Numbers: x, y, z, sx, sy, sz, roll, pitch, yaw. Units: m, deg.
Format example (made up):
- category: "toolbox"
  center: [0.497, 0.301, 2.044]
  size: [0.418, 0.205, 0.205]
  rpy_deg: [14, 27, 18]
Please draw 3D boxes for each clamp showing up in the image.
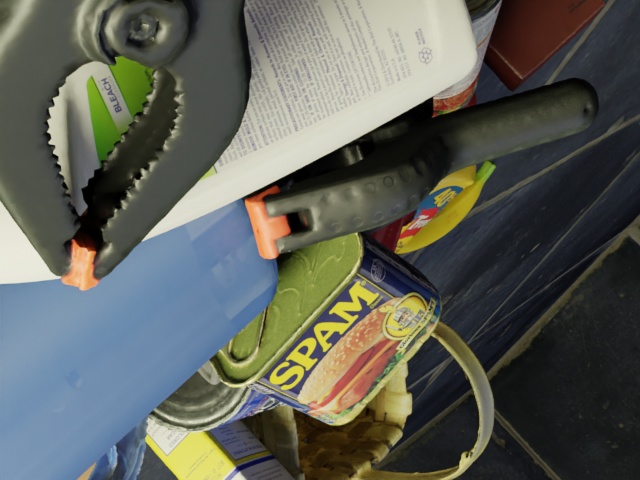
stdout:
- category: "clamp"
  center: [0.031, -0.042, 0.499]
  size: [0.171, 0.039, 0.120]
  rpy_deg: [-23, -163, -25]
- category: "clamp"
  center: [-0.047, -0.075, 0.315]
  size: [0.164, 0.036, 0.210]
  rpy_deg: [-7, 132, -25]

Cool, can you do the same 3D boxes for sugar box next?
- category: "sugar box"
  center: [-0.077, 0.162, 0.800]
  size: [0.048, 0.176, 0.093]
  rpy_deg: [-44, 165, 7]

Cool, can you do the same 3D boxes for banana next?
- category: "banana"
  center: [0.094, -0.023, 0.997]
  size: [0.197, 0.037, 0.070]
  rpy_deg: [-29, 141, -45]

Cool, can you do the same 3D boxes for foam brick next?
- category: "foam brick"
  center: [0.144, -0.147, 0.722]
  size: [0.078, 0.053, 0.051]
  rpy_deg: [-41, 177, 1]

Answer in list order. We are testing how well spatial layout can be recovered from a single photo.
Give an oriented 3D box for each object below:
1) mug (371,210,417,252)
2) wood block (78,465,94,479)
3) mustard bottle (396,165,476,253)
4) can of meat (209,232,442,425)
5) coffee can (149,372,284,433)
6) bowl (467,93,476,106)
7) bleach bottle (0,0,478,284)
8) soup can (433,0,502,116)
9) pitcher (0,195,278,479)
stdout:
- category: "mug"
  center: [-0.004, 0.001, 0.680]
  size: [0.093, 0.117, 0.081]
  rpy_deg: [53, 50, -49]
- category: "wood block"
  center: [-0.213, 0.145, 0.582]
  size: [0.206, 0.090, 0.091]
  rpy_deg: [-42, 166, -2]
- category: "mustard bottle"
  center: [0.066, -0.031, 0.854]
  size: [0.192, 0.058, 0.096]
  rpy_deg: [-45, 166, 9]
- category: "can of meat"
  center: [0.004, 0.041, 0.553]
  size: [0.102, 0.057, 0.083]
  rpy_deg: [-48, 135, 9]
- category: "coffee can"
  center: [-0.059, 0.072, 0.738]
  size: [0.103, 0.103, 0.140]
  rpy_deg: [-46, 164, 15]
- category: "bowl"
  center: [0.055, -0.067, 0.736]
  size: [0.162, 0.055, 0.162]
  rpy_deg: [-39, 164, -14]
- category: "bleach bottle"
  center: [-0.059, -0.060, 0.423]
  size: [0.250, 0.102, 0.068]
  rpy_deg: [-28, -172, -23]
- category: "soup can"
  center: [0.061, -0.119, 0.585]
  size: [0.068, 0.068, 0.102]
  rpy_deg: [-38, 163, -15]
- category: "pitcher"
  center: [-0.134, 0.062, 0.466]
  size: [0.242, 0.145, 0.149]
  rpy_deg: [-38, 168, -25]
